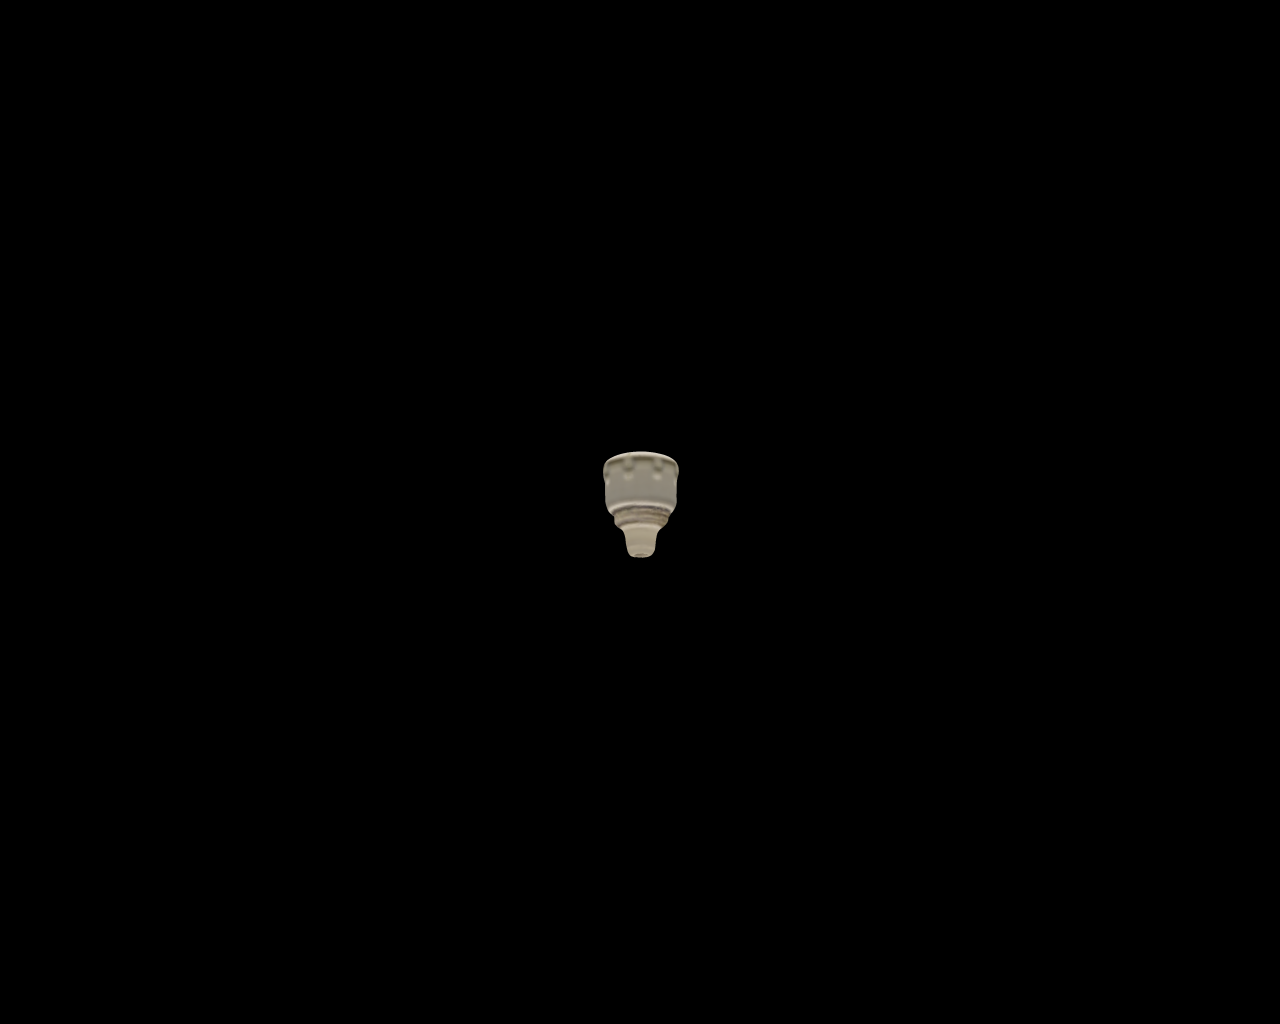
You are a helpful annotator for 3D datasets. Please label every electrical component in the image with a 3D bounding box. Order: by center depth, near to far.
[{"bbox_3d":[0.001,-0.003,0.650,0.048,0.062,0.048,0,-14,0],"label":"electrical component"}]
